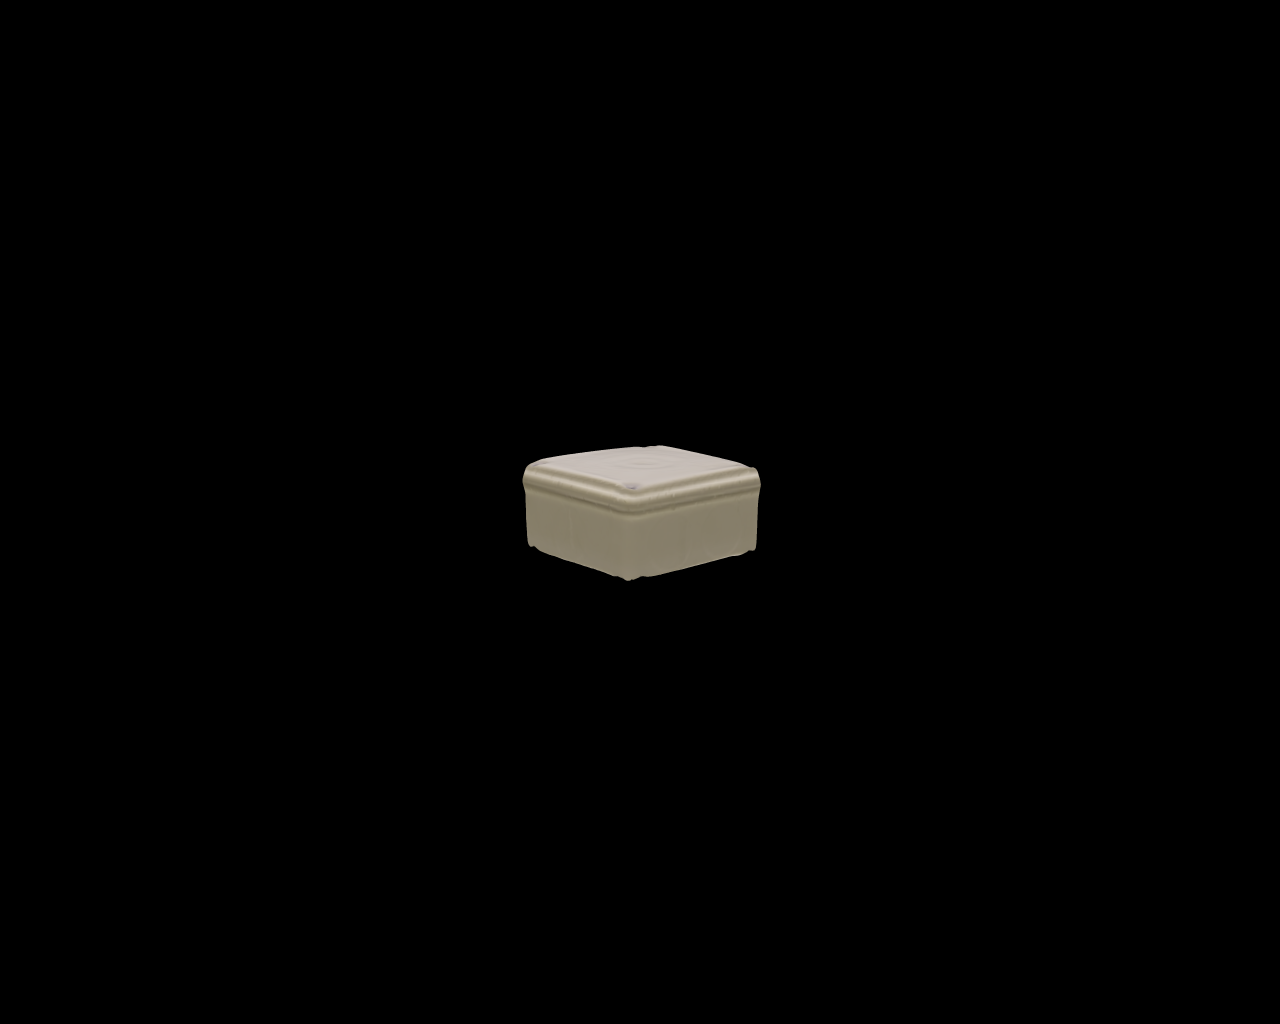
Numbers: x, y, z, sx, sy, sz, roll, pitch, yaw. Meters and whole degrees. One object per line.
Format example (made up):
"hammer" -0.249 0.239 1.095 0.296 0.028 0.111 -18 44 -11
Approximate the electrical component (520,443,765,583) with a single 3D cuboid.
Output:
"electrical component" 0.001 -0.003 0.650 0.109 0.056 0.109 -11 17 -38
